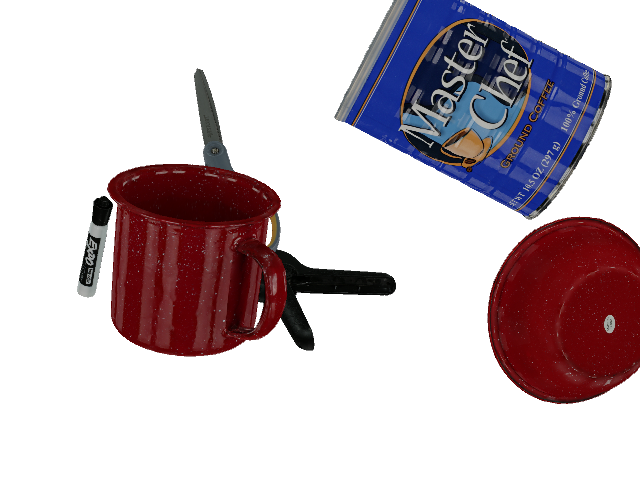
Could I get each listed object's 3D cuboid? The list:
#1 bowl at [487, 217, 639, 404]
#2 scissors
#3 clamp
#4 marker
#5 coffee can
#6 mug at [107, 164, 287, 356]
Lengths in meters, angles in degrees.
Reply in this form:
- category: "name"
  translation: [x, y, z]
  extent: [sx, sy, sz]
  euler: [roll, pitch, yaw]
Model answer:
- category: "bowl"
  translation: [0.222, 0.063, 0.880]
  extent: [0.162, 0.162, 0.055]
  euler: [0, 7, -17]
- category: "scissors"
  translation: [-0.099, -0.057, 0.853]
  extent: [0.096, 0.202, 0.016]
  euler: [-22, -32, -16]
- category: "clamp"
  translation: [-0.043, 0.053, 1.183]
  extent: [0.210, 0.036, 0.164]
  euler: [17, 31, 25]
- category: "marker"
  translation: [-0.223, 0.006, 1.057]
  extent: [0.020, 0.121, 0.020]
  euler: [13, 36, -10]
- category: "coffee can"
  translation: [0.093, -0.090, 0.669]
  extent: [0.140, 0.103, 0.103]
  euler: [27, -1, -2]
- category: "mug"
  translation: [-0.063, 0.015, 0.582]
  extent: [0.117, 0.081, 0.093]
  euler: [24, 26, 34]
